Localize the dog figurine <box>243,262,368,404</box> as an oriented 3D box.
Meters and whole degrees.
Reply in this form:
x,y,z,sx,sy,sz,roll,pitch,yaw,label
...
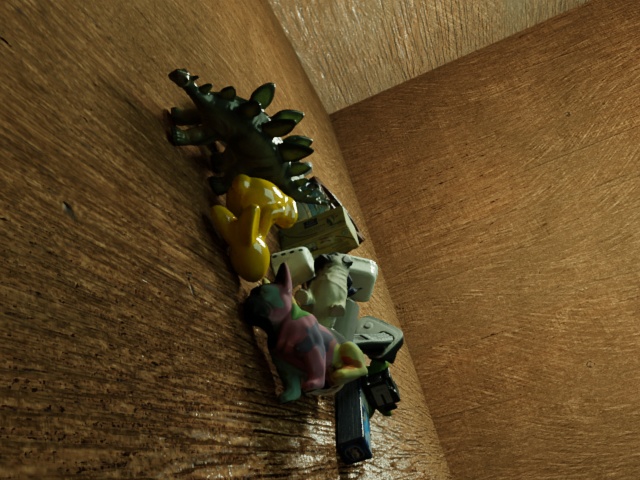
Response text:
x,y,z,sx,sy,sz,roll,pitch,yaw,label
-0.031,0.149,0.910,0.191,0.108,0.219,-6,70,-38,dog figurine

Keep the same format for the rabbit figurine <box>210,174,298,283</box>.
x,y,z,sx,sy,sz,roll,pitch,yaw,label
-0.113,-0.017,0.923,0.162,0.122,0.173,63,29,-65,rabbit figurine

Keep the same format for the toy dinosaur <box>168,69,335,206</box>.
x,y,z,sx,sy,sz,roll,pitch,yaw,label
-0.113,-0.159,0.969,0.470,0.199,0.105,48,26,-58,toy dinosaur

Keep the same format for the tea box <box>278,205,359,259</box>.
x,y,z,sx,sy,sz,roll,pitch,yaw,label
-0.003,-0.004,1.287,0.098,0.170,0.068,59,14,-49,tea box

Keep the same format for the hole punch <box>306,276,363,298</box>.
x,y,z,sx,sy,sz,roll,pitch,yaw,label
0.023,0.110,1.323,0.116,0.142,0.092,-135,-156,-82,hole punch

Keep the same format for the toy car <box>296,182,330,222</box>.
x,y,z,sx,sy,sz,roll,pitch,yaw,label
-0.059,-0.087,1.331,0.103,0.162,0.109,-47,134,-28,toy car

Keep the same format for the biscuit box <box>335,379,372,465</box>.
x,y,z,sx,sy,sz,roll,pitch,yaw,label
0.072,0.390,1.179,0.203,0.063,0.059,-86,153,-66,biscuit box

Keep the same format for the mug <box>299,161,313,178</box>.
x,y,z,sx,sy,sz,roll,pitch,yaw,label
-0.074,-0.182,1.487,0.081,0.110,0.107,63,-4,14,mug

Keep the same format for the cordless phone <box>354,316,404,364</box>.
x,y,z,sx,sy,sz,roll,pitch,yaw,label
0.094,0.235,1.283,0.184,0.147,0.088,11,97,-42,cordless phone

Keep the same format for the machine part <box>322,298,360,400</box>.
x,y,z,sx,sy,sz,roll,pitch,yaw,label
0.031,0.209,1.123,0.079,0.079,0.243,55,43,-52,machine part

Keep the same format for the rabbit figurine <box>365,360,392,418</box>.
x,y,z,sx,sy,sz,roll,pitch,yaw,label
0.139,0.377,1.381,0.170,0.121,0.159,32,44,-69,rabbit figurine

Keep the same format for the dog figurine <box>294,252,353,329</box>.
x,y,z,sx,sy,sz,roll,pitch,yaw,label
0.004,0.129,1.098,0.121,0.172,0.190,31,26,-1,dog figurine

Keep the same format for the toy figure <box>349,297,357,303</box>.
x,y,z,sx,sy,sz,roll,pitch,yaw,label
0.061,0.178,1.353,0.064,0.058,0.154,59,11,12,toy figure

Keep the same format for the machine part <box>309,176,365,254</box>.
x,y,z,sx,sy,sz,roll,pitch,yaw,label
0.024,-0.064,1.488,0.201,0.087,0.201,45,12,-43,machine part

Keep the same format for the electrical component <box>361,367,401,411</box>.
x,y,z,sx,sy,sz,roll,pitch,yaw,label
0.147,0.360,1.251,0.048,0.075,0.119,-83,155,-70,electrical component
